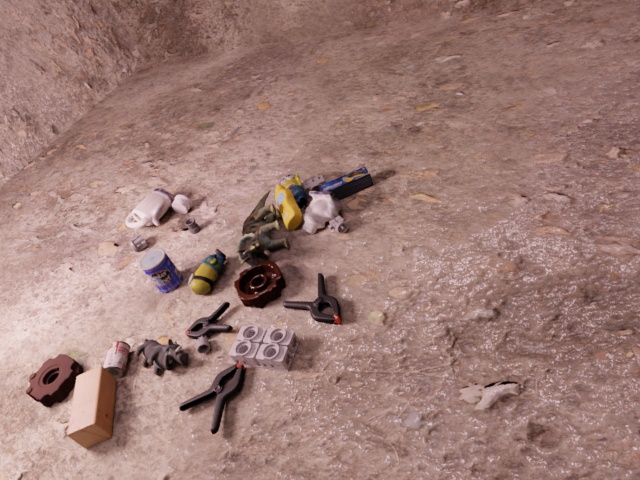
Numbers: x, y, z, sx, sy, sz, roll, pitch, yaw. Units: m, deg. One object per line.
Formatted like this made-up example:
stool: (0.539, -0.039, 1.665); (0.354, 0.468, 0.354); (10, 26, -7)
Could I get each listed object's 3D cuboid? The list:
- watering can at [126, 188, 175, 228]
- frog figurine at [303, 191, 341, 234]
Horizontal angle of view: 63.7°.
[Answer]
watering can: (-0.725, -0.130, 2.259); (0.347, 0.102, 0.228); (3, 46, 46)
frog figurine: (0.006, -0.096, 1.908); (0.138, 0.122, 0.160); (10, 85, 24)
